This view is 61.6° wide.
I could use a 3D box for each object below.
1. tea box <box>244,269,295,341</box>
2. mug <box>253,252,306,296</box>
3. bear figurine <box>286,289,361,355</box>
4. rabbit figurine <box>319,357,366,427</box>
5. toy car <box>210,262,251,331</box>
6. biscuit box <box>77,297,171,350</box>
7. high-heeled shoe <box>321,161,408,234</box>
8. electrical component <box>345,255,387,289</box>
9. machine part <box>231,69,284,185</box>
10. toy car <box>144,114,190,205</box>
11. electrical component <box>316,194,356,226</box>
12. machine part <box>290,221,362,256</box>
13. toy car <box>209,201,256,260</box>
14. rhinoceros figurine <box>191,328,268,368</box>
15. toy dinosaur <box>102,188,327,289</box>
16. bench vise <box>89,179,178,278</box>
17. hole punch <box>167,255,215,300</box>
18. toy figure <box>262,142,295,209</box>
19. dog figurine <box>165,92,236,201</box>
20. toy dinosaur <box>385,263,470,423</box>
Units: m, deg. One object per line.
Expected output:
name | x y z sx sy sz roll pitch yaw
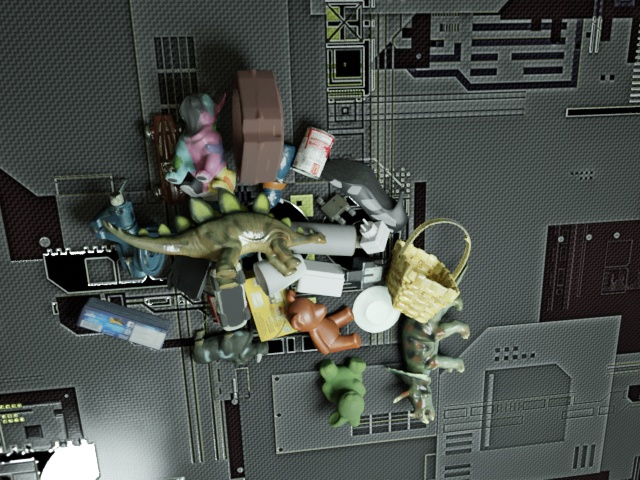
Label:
tea box | -0.123 0.151 1.316 0.098 0.068 0.169 -14 108 -4
mug | -0.093 0.060 1.229 0.107 0.081 0.109 -21 91 -22
bear figurine | 0.004 0.191 1.298 0.132 0.120 0.195 -22 135 9
rabbit figurine | 0.059 0.398 1.359 0.121 0.170 0.159 3 105 -9
toy car | -0.208 0.130 1.244 0.073 0.056 0.201 -17 129 -19
biscuit box | -0.466 0.198 1.283 0.203 0.063 0.059 21 103 -13
high-heeled shoe | 0.098 -0.101 1.294 0.249 0.086 0.145 22 141 8
electrical component | 0.104 0.081 1.320 0.119 0.048 0.074 -8 109 -29
machine part | -0.133 -0.234 1.119 0.087 0.201 0.201 -5 151 -15
toy car | -0.337 -0.176 1.201 0.089 0.053 0.202 -4 108 -4
electrical component | 0.037 -0.079 1.282 0.063 0.021 0.094 -43 74 -13
machine part | -0.003 -0.004 1.285 0.243 0.079 0.079 3 105 -8
toy car | -0.200 -0.020 1.239 0.161 0.103 0.109 31 98 -17
rhinoceros figurine | -0.224 0.268 1.332 0.190 0.073 0.112 -5 105 -6
toy dinosaur | -0.197 -0.002 1.126 0.471 0.105 0.198 -5 65 -28
bench vise | -0.374 -0.010 1.196 0.241 0.129 0.223 2 114 9
hole punch | -0.284 0.071 1.267 0.116 0.092 0.142 29 104 27
toy figure | -0.099 -0.149 1.240 0.064 0.058 0.154 17 106 -11
dog figurine | -0.246 -0.212 1.170 0.109 0.191 0.219 0 73 22
toy dinosaur | 0.272 0.252 1.383 0.192 0.131 0.404 0 100 -9
